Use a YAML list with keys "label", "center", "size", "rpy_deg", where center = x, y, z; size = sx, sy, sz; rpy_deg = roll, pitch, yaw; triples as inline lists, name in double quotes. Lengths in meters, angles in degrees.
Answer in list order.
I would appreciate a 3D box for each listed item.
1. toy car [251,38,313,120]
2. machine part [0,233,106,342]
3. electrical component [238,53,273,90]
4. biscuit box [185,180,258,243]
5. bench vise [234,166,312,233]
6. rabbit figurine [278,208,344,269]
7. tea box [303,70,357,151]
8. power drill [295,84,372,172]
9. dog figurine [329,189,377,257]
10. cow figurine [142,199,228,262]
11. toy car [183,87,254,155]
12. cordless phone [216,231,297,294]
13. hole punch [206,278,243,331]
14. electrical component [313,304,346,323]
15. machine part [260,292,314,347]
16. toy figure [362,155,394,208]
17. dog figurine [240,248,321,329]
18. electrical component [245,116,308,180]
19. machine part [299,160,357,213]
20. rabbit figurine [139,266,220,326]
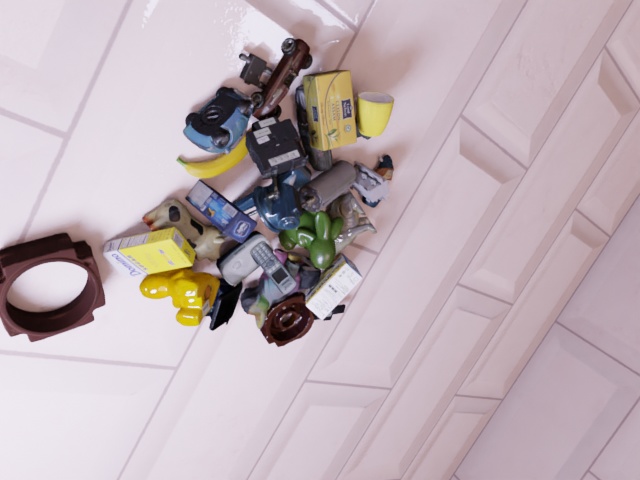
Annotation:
- label: "toy car"
  center: [-0.085, -0.357, 1.213]
  size: [0.202, 0.053, 0.089]
  rpy_deg: [-58, 156, 5]
- label: "machine part"
  center: [-0.564, 0.101, 1.118]
  size: [0.201, 0.087, 0.201]
  rpy_deg: [-18, 125, -28]
- label: "electrical component"
  center: [-0.149, -0.373, 1.185]
  size: [0.094, 0.021, 0.063]
  rpy_deg: [15, 107, -50]
- label: "biscuit box"
  center: [-0.222, -0.065, 1.196]
  size: [0.059, 0.203, 0.062]
  rpy_deg: [-53, 137, -1]
- label: "bench vise"
  center: [-0.135, -0.101, 1.288]
  size: [0.241, 0.224, 0.128]
  rpy_deg: [-25, 154, 19]
- label: "rabbit figurine"
  center: [-0.003, -0.004, 1.414]
  size: [0.121, 0.170, 0.159]
  rpy_deg: [14, 121, -44]
- label: "tea box"
  center: [0.024, -0.302, 1.249]
  size: [0.098, 0.068, 0.169]
  rpy_deg: [-20, 115, -24]
- label: "power drill"
  center: [0.040, -0.296, 1.345]
  size: [0.207, 0.086, 0.231]
  rpy_deg: [-27, 129, -28]
- label: "dog figurine"
  center: [0.038, -0.038, 1.505]
  size: [0.190, 0.121, 0.172]
  rpy_deg: [-32, 100, 4]
- label: "cow figurine"
  center: [-0.302, -0.018, 1.253]
  size: [0.127, 0.086, 0.194]
  rpy_deg: [-42, 130, -7]
- label: "toy car"
  center: [-0.212, -0.248, 1.173]
  size: [0.161, 0.109, 0.102]
  rpy_deg: [-52, 159, -16]
- label: "cordless phone"
  center: [-0.159, 0.083, 1.362]
  size: [0.146, 0.089, 0.184]
  rpy_deg: [-40, 99, -11]
- label: "hole punch"
  center: [-0.272, 0.159, 1.397]
  size: [0.116, 0.092, 0.142]
  rpy_deg: [-23, 133, -64]
- label: "electrical component"
  center: [0.019, 0.209, 1.668]
  size: [0.119, 0.048, 0.074]
  rpy_deg: [-8, 122, -35]
- label: "machine part"
  center: [-0.100, 0.227, 1.583]
  size: [0.179, 0.056, 0.179]
  rpy_deg: [-18, 126, -27]
- label: "toy figure"
  center: [0.173, -0.169, 1.547]
  size: [0.154, 0.058, 0.064]
  rpy_deg: [-64, 172, 11]
- label: "dog figurine"
  center: [-0.117, 0.139, 1.482]
  size: [0.191, 0.109, 0.219]
  rpy_deg: [20, 108, -46]
- label: "electrical component"
  center: [-0.103, -0.214, 1.215]
  size: [0.115, 0.134, 0.058]
  rpy_deg: [-20, 164, -17]
- label: "machine part"
  center: [0.021, -0.140, 1.391]
  size: [0.243, 0.079, 0.079]
  rpy_deg: [-42, 139, -41]
- label: "rabbit figurine"
  center: [-0.335, 0.104, 1.267]
  size: [0.162, 0.173, 0.121]
  rpy_deg: [-70, 161, -53]
